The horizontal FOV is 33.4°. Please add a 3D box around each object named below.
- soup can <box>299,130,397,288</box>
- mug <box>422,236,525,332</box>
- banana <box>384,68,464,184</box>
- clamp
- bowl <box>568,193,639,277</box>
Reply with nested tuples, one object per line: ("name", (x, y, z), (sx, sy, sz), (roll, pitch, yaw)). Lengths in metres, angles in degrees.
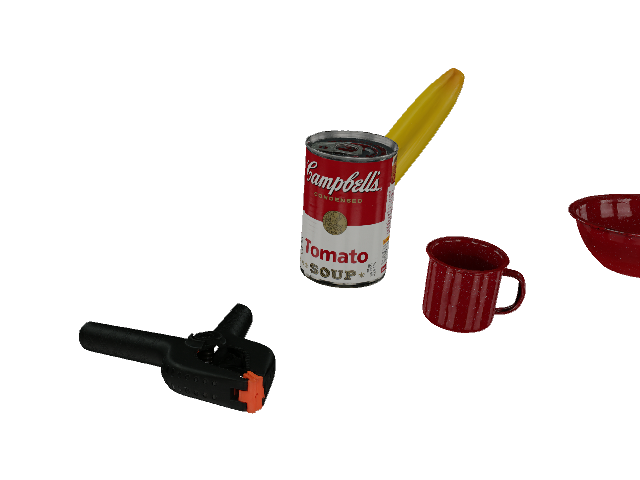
("soup can", (0.019, -0.024, 0.794), (0.068, 0.102, 0.068), (3, 22, -2))
("mug", (0.172, 0.053, 1.202), (0.117, 0.081, 0.093), (8, 24, 3))
("banana", (0.067, -0.074, 0.984), (0.037, 0.197, 0.070), (40, -13, -6))
("clamp", (-0.091, 0.095, 0.908), (0.164, 0.036, 0.210), (-9, 16, -34))
("bowl", (0.326, -0.001, 1.060), (0.162, 0.055, 0.162), (1, 17, 0))
